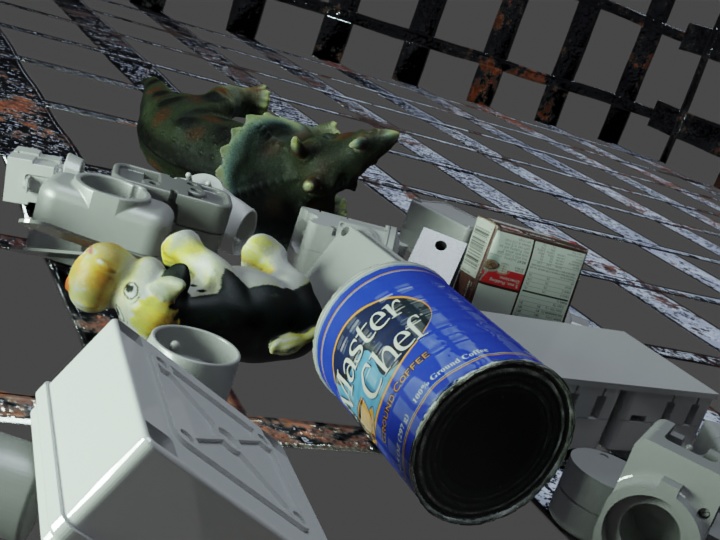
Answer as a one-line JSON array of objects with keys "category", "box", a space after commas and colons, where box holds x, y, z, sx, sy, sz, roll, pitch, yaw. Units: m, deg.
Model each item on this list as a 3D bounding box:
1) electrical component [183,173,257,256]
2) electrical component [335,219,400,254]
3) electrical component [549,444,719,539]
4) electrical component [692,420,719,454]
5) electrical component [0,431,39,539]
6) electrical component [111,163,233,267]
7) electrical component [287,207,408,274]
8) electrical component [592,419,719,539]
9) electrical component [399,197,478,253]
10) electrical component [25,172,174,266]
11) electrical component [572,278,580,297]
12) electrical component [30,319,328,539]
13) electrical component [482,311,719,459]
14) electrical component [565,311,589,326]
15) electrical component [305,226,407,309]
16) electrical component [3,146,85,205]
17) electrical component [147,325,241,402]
[{"category": "electrical component", "box": [-0.132, -0.055, 0.911, 0.077, 0.044, 0.079, 23, -28, 13]}, {"category": "electrical component", "box": [0.000, 0.000, 0.862, 0.051, 0.080, 0.080, 14, 15, 0]}, {"category": "electrical component", "box": [0.184, 0.137, 0.617, 0.138, 0.073, 0.052, 26, 16, 23]}, {"category": "electrical component", "box": [0.261, 0.148, 0.694, 0.096, 0.061, 0.061, 19, 15, -1]}, {"category": "electrical component", "box": [-0.162, 0.084, 0.443, 0.078, 0.040, 0.040, 19, 15, -3]}, {"category": "electrical component", "box": [-0.155, -0.040, 0.849, 0.095, 0.059, 0.053, 15, 16, -15]}, {"category": "electrical component", "box": [-0.014, -0.012, 0.930, 0.089, 0.055, 0.050, 14, 16, -20]}, {"category": "electrical component", "box": [0.157, 0.133, 0.566, 0.050, 0.089, 0.056, 26, 16, 23]}, {"category": "electrical component", "box": [0.095, -0.028, 1.109, 0.096, 0.061, 0.062, 31, 19, 36]}, {"category": "electrical component", "box": [-0.188, -0.034, 0.787, 0.095, 0.059, 0.053, 17, 15, -7]}, {"category": "electrical component", "box": [0.176, 0.029, 1.018, 0.048, 0.055, 0.066, 26, 17, 23]}, {"category": "electrical component", "box": [-0.072, 0.087, 0.433, 0.109, 0.056, 0.108, 43, 3, -28]}, {"category": "electrical component", "box": [0.151, 0.085, 0.782, 0.186, 0.060, 0.105, 9, 18, -33]}, {"category": "electrical component", "box": [0.177, 0.055, 0.951, 0.079, 0.043, 0.077, 19, 15, -2]}, {"category": "electrical component", "box": [0.011, 0.027, 0.756, 0.057, 0.078, 0.113, 38, 1, -38]}, {"category": "electrical component", "box": [-0.256, -0.074, 0.874, 0.055, 0.048, 0.066, 9, 16, -9]}, {"category": "electrical component", "box": [-0.096, 0.063, 0.527, 0.043, 0.077, 0.079, 10, 17, -30]}]
